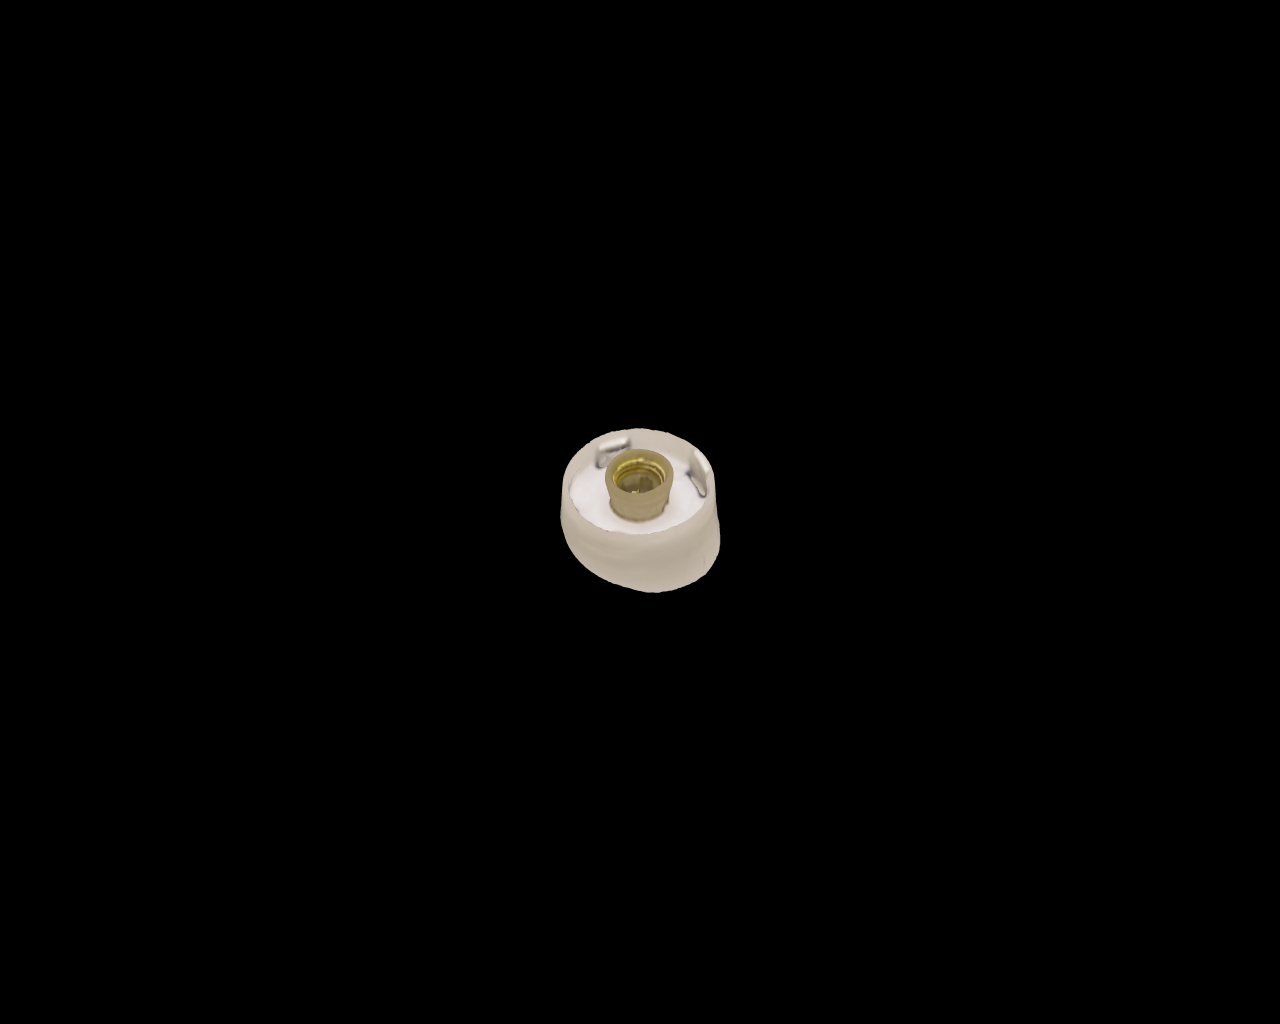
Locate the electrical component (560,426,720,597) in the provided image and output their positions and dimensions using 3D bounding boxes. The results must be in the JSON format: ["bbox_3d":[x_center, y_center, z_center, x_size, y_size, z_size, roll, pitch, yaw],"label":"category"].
[{"bbox_3d":[0.001,-0.003,0.650,0.099,0.099,0.064,0,-43,0],"label":"electrical component"}]
